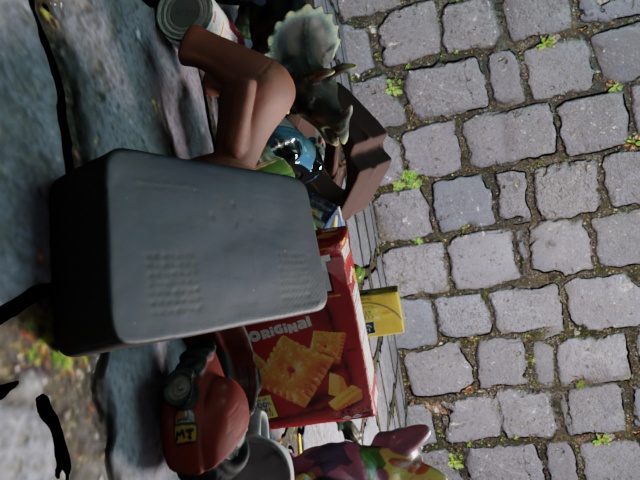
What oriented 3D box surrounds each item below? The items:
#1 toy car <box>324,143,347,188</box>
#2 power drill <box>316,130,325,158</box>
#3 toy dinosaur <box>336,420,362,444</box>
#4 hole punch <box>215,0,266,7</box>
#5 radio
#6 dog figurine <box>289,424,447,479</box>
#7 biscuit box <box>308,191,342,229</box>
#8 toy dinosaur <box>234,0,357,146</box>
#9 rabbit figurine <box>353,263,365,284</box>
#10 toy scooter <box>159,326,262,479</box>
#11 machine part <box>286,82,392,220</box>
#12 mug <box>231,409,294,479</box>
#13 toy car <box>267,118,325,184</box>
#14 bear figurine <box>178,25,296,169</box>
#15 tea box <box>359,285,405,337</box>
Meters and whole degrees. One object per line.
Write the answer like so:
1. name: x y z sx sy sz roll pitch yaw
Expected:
1. toy car: 0.034 -0.180 1.038 0.089 0.053 0.201 -45 149 -50
2. power drill: -0.015 -0.231 1.098 0.207 0.086 0.232 86 -2 -56
3. toy dinosaur: -0.034 0.114 0.763 0.470 0.105 0.198 66 19 -15
4. hole punch: -0.122 -0.311 0.623 0.116 0.142 0.092 -75 176 -51
5. radio: -0.092 0.009 0.433 0.229 0.073 0.131 0 79 -56
6. dog figurine: 0.053 0.320 0.710 0.191 0.219 0.108 -13 82 -79
7. biscuit box: -0.002 -0.002 0.817 0.059 0.063 0.202 -59 164 -13
8. toy dinosaur: -0.052 -0.303 0.759 0.131 0.192 0.405 12 54 -31
9. rabbit figurine: 0.013 0.107 0.971 0.170 0.121 0.159 105 0 -82
10. toy scooter: -0.101 0.120 0.493 0.184 0.075 0.135 -75 154 -72
11. machine part: 0.016 -0.149 0.920 0.201 0.087 0.201 52 -36 21
12. mug: -0.067 0.241 0.575 0.107 0.081 0.109 83 -1 -66
13. toy car: -0.067 -0.139 0.829 0.161 0.109 0.103 22 46 -67
14. bear figurine: -0.107 -0.103 0.575 0.120 0.132 0.195 31 83 -80
15. tea box: 0.098 0.163 1.197 0.068 0.170 0.098 -44 122 -79
